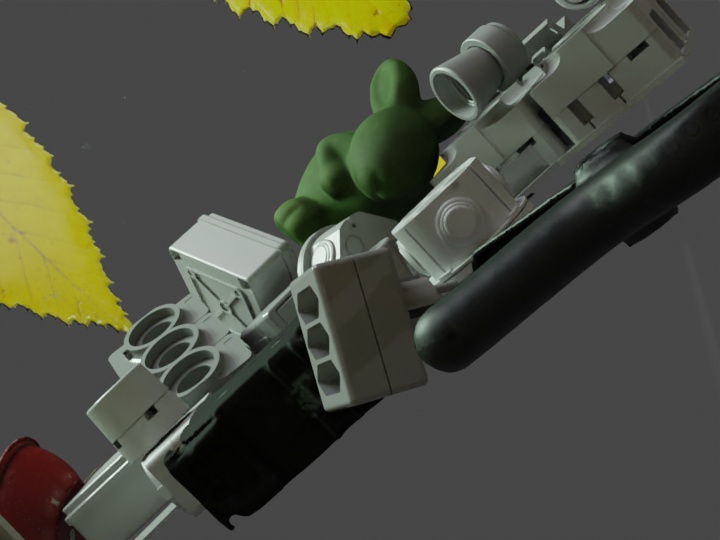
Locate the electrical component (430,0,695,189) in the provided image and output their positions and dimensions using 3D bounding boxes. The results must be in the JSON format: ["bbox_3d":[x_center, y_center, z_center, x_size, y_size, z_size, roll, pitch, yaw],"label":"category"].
[{"bbox_3d":[0.140,-0.118,0.762,0.186,0.060,0.105,-41,4,30],"label":"electrical component"}]

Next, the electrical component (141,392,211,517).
[{"bbox_3d":[-0.110,0.126,0.731,0.056,0.050,0.089,-43,4,1],"label":"electrical component"}]

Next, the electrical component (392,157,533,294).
[{"bbox_3d":[0.060,-0.027,0.648,0.080,0.051,0.080,-43,4,4],"label":"electrical component"}]

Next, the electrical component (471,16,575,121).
[{"bbox_3d":[0.143,-0.138,0.874,0.121,0.079,0.063,-39,34,47],"label":"electrical component"}]

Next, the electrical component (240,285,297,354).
[{"bbox_3d":[-0.046,0.045,0.874,0.096,0.061,0.061,-46,5,-39],"label":"electrical component"}]

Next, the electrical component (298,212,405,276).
[{"bbox_3d":[0.000,0.000,0.774,0.051,0.080,0.080,-30,13,51],"label":"electrical component"}]

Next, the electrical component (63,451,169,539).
[{"bbox_3d":[-0.186,0.176,0.922,0.109,0.056,0.108,-43,4,9],"label":"electrical component"}]

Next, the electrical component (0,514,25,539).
[{"bbox_3d":[-0.232,0.185,0.598,0.089,0.150,0.061,-42,3,15],"label":"electrical component"}]

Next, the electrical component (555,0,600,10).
[{"bbox_3d":[0.154,-0.204,0.758,0.048,0.048,0.062,-41,11,29],"label":"electrical component"}]

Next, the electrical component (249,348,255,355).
[{"bbox_3d":[-0.102,0.093,1.028,0.099,0.048,0.100,-46,5,-32],"label":"electrical component"}]

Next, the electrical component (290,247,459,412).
[{"bbox_3d":[0.016,0.024,0.509,0.077,0.065,0.047,-14,-7,-19],"label":"electrical component"}]

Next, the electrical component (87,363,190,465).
[{"bbox_3d":[-0.153,0.097,0.738,0.055,0.047,0.055,-44,3,3],"label":"electrical component"}]

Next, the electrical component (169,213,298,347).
[{"bbox_3d":[-0.102,0.016,0.963,0.109,0.108,0.056,21,54,37],"label":"electrical component"}]

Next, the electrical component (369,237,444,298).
[{"bbox_3d":[0.018,0.017,0.578,0.045,0.055,0.045,-43,4,4],"label":"electrical component"}]

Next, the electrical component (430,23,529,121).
[{"bbox_3d":[0.082,-0.135,0.732,0.055,0.045,0.045,-44,4,-19],"label":"electrical component"}]

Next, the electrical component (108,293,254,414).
[{"bbox_3d":[-0.134,0.083,0.854,0.089,0.061,0.150,-39,30,-11],"label":"electrical component"}]
